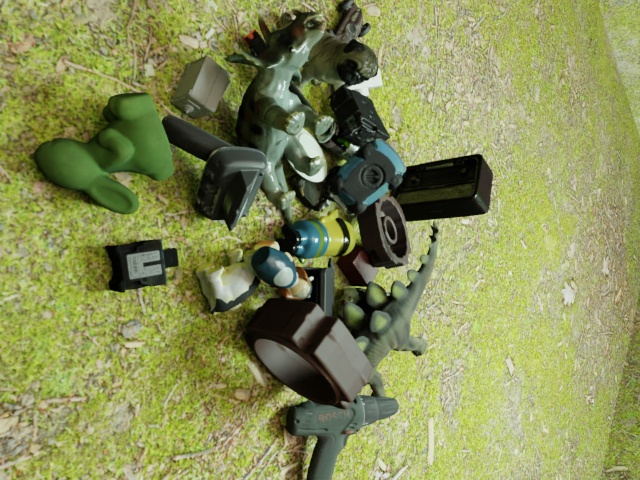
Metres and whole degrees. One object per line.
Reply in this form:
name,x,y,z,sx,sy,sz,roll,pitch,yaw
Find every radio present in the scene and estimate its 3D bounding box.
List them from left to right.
radio,0.282,-0.119,1.256,0.073,0.230,0.131,43,56,-40

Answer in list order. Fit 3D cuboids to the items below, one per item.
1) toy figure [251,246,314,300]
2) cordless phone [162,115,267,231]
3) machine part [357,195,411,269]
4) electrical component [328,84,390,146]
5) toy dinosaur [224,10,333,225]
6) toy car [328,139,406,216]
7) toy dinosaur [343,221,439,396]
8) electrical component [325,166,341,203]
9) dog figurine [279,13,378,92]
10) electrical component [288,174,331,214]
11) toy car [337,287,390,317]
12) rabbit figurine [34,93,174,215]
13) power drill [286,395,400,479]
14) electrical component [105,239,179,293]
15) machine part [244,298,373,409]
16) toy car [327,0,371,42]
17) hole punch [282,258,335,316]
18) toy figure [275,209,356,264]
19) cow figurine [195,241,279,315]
toy figure,-0.059,0.067,0.939,0.154,0.064,0.058,43,28,-42
cordless phone,-0.191,-0.114,0.887,0.184,0.146,0.089,29,44,-1
machine part,0.143,-0.019,1.196,0.179,0.056,0.179,37,44,-48
electrical component,0.089,-0.255,1.142,0.134,0.058,0.115,12,51,-52
toy dinosaur,-0.088,-0.190,0.934,0.131,0.404,0.192,-29,63,-35
toy car,0.093,-0.128,1.116,0.161,0.103,0.109,-45,98,6
toy dinosaur,0.134,0.182,1.109,0.198,0.105,0.471,33,89,-43
electrical component,0.041,-0.128,1.160,0.063,0.021,0.094,54,54,-28
dog figurine,0.012,-0.369,1.024,0.172,0.191,0.121,55,54,-27
electrical component,-0.017,-0.099,1.084,0.102,0.045,0.078,54,56,-28
toy car,0.118,0.149,1.198,0.201,0.056,0.073,13,96,-45
rabbit figurine,-0.309,-0.117,0.771,0.170,0.121,0.158,-25,114,-24
power drill,0.043,0.407,1.055,0.232,0.086,0.207,8,95,-19
electrical component,-0.265,0.037,0.831,0.119,0.048,0.074,-5,92,-43
machine part,-0.025,0.202,0.954,0.087,0.201,0.201,-49,121,-31
toy car,0.059,-0.448,1.162,0.089,0.053,0.202,47,52,-29
hole punch,-0.019,0.106,1.058,0.115,0.092,0.142,14,74,-76
toy figure,-0.004,0.000,1.059,0.180,0.082,0.089,-11,68,-52
cow figurine,-0.131,0.064,0.947,0.167,0.068,0.098,-27,112,-39
